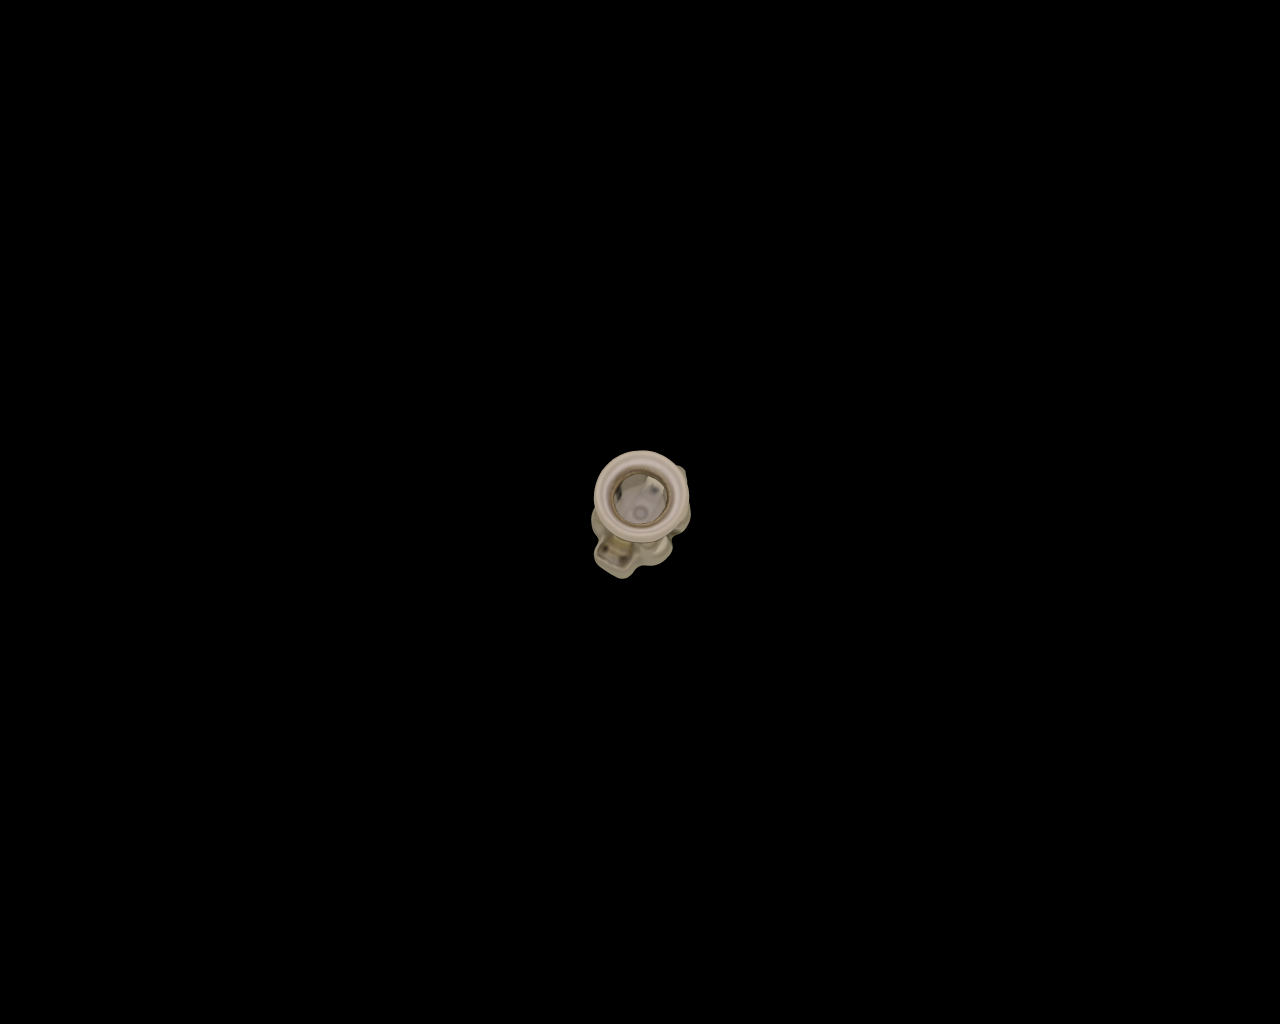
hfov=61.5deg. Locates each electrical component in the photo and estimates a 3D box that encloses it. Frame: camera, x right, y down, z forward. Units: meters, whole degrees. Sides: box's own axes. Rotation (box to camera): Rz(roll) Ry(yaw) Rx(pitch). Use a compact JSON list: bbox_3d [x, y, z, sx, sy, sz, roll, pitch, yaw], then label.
[{"bbox_3d":[0.001,-0.003,0.650,0.058,0.078,0.057,30,-15,9],"label":"electrical component"}]
